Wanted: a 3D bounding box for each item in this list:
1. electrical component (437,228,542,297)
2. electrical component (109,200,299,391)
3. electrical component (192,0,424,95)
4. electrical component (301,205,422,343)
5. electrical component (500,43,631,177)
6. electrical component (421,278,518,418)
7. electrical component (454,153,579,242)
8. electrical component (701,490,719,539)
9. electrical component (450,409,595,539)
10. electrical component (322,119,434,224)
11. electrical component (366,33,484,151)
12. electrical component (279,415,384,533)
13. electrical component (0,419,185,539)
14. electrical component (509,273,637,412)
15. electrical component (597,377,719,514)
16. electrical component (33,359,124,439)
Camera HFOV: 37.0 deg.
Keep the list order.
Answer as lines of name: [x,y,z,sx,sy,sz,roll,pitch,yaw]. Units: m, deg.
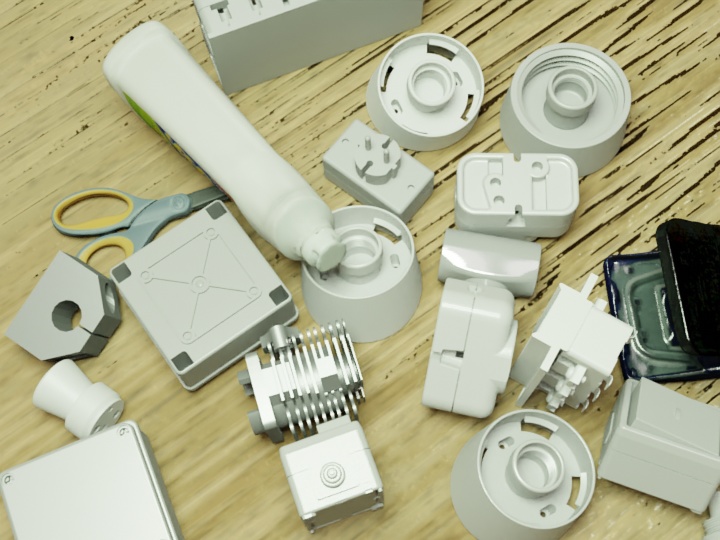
electrical component: [0.100,0.011,0.854,0.077,0.044,0.079,10,70,6]
electrical component: [-0.123,0.020,0.853,0.109,0.056,0.108,-35,72,-10]
electrical component: [-0.043,-0.227,0.912,0.186,0.105,0.060,-21,75,-6]
electrical component: [0.000,0.000,0.865,0.099,0.064,0.099,-2,56,3]
electrical component: [0.173,-0.138,0.897,0.108,0.060,0.108,-1,70,2]
electrical component: [0.085,0.060,0.813,0.059,0.053,0.095,11,109,6]
electrical component: [0.125,-0.058,0.871,0.095,0.059,0.053,1,70,2]
electrical component: [0.269,0.192,0.783,0.048,0.048,0.062,-10,63,-1]
electrical component: [0.123,0.155,0.803,0.099,0.064,0.099,5,63,-9]
electrical component: [0.015,-0.086,0.876,0.083,0.075,0.047,37,75,14]
electrical component: [0.056,-0.152,0.919,0.099,0.064,0.099,1,82,-5]
electrical component: [-0.021,0.146,0.781,0.062,0.096,0.061,-19,70,-5]
electrical component: [-0.196,0.183,0.796,0.109,0.056,0.108,-22,71,-6]
electrical component: [0.155,0.061,0.793,0.063,0.121,0.078,29,73,9]
electrical component: [0.230,0.127,0.786,0.096,0.061,0.061,18,35,8]
electrical component: [-0.217,0.102,0.832,0.055,0.045,0.045,33,74,12]
